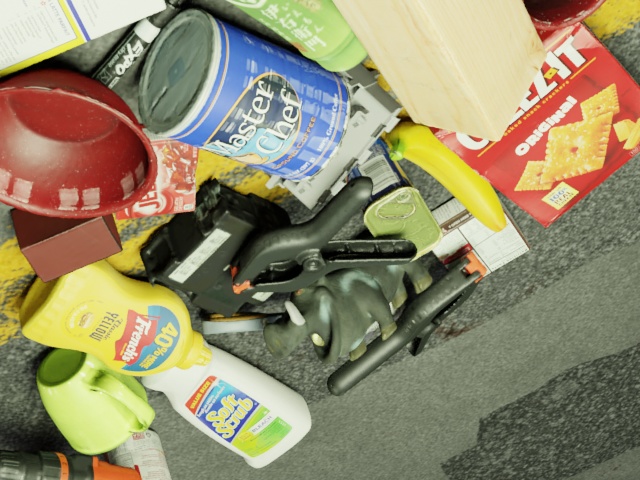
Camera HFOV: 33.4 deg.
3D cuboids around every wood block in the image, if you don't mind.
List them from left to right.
[{"bbox_3d":[0.084,-0.175,0.800,0.090,0.090,0.206,-60,141,-14],"label":"wood block"}]

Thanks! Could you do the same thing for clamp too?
[{"bbox_3d":[-0.006,0.001,0.955,0.171,0.039,0.120,-17,134,7],"label":"clamp"},{"bbox_3d":[0.112,0.085,1.155,0.210,0.036,0.164,-48,162,30],"label":"clamp"}]

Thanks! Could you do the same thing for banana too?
[{"bbox_3d":[0.117,-0.068,1.029,0.037,0.069,0.197,-22,147,35],"label":"banana"}]

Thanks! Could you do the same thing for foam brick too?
[{"bbox_3d":[-0.222,-0.008,0.936,0.078,0.053,0.051,-22,140,-3],"label":"foam brick"}]

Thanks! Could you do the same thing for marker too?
[{"bbox_3d":[-0.151,-0.149,0.844,0.020,0.020,0.121,25,120,-42],"label":"marker"}]

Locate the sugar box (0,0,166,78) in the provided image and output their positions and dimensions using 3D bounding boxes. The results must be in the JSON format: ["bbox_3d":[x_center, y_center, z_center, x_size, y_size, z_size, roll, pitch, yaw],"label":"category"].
[{"bbox_3d":[-0.209,-0.177,0.765,0.176,0.048,0.093,-25,141,-5],"label":"sugar box"}]

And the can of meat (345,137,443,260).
[{"bbox_3d":[0.066,-0.040,1.019,0.057,0.084,0.102,-31,140,7],"label":"can of meat"}]

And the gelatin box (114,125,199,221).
[{"bbox_3d":[-0.145,-0.060,0.935,0.073,0.030,0.089,-8,137,-19],"label":"gelatin box"}]

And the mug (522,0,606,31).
[{"bbox_3d":[0.177,-0.225,0.875,0.117,0.081,0.093,-40,139,18],"label":"mug"}]

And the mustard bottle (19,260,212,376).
[{"bbox_3d":[-0.183,0.081,1.025,0.191,0.058,0.096,29,106,-34],"label":"mustard bottle"}]

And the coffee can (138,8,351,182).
[{"bbox_3d":[-0.060,-0.114,0.862,0.140,0.103,0.103,17,125,-39],"label":"coffee can"}]

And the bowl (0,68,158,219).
[{"bbox_3d":[-0.205,-0.084,0.837,0.162,0.055,0.162,1,145,1],"label":"bowl"}]

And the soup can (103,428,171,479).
[{"bbox_3d":[-0.203,0.272,1.208,0.068,0.102,0.068,-14,139,-13],"label":"soup can"}]

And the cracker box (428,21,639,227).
[{"bbox_3d":[0.215,-0.121,1.015,0.164,0.072,0.213,-41,137,18],"label":"cracker box"}]

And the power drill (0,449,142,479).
[{"bbox_3d":[-0.309,0.264,1.127,0.184,0.057,0.188,23,148,-39],"label":"power drill"}]

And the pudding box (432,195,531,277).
[{"bbox_3d":[0.165,-0.004,1.144,0.090,0.039,0.113,-33,141,10],"label":"pudding box"}]

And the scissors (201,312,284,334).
[{"bbox_3d":[-0.036,0.081,1.113,0.201,0.096,0.016,-3,92,-31],"label":"scissors"}]

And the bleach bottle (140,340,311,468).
[{"bbox_3d":[-0.119,0.170,1.174,0.103,0.068,0.250,-38,136,15],"label":"bleach bottle"}]
